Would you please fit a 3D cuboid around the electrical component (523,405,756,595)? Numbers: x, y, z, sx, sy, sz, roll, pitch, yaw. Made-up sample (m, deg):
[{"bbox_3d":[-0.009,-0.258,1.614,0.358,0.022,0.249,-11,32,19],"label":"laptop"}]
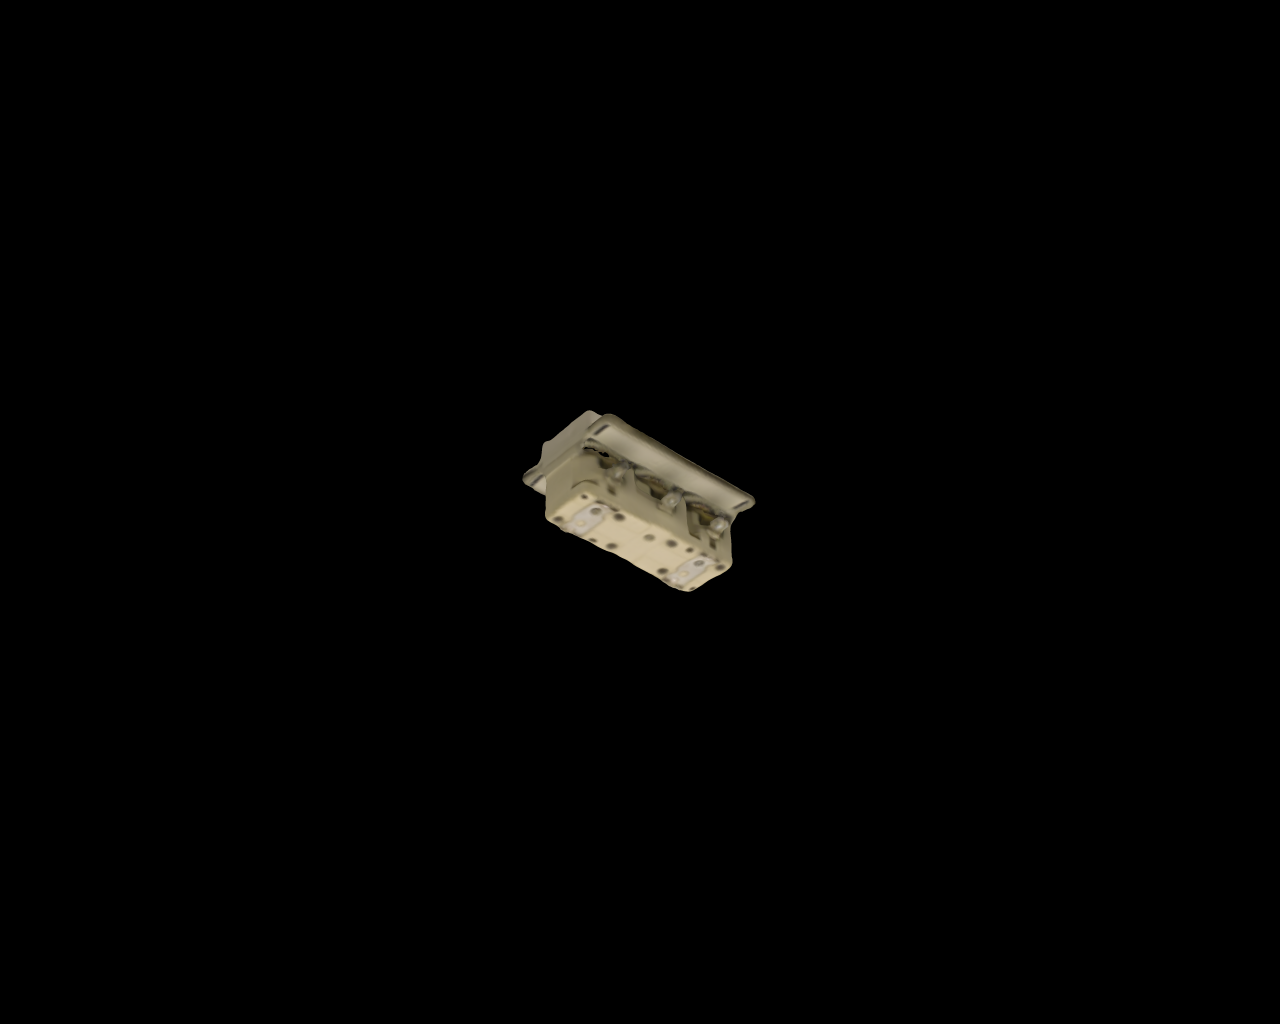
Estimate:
[{"bbox_3d":[0.001,-0.003,0.650,0.121,0.063,0.078,29,-46,-33],"label":"electrical component"}]
